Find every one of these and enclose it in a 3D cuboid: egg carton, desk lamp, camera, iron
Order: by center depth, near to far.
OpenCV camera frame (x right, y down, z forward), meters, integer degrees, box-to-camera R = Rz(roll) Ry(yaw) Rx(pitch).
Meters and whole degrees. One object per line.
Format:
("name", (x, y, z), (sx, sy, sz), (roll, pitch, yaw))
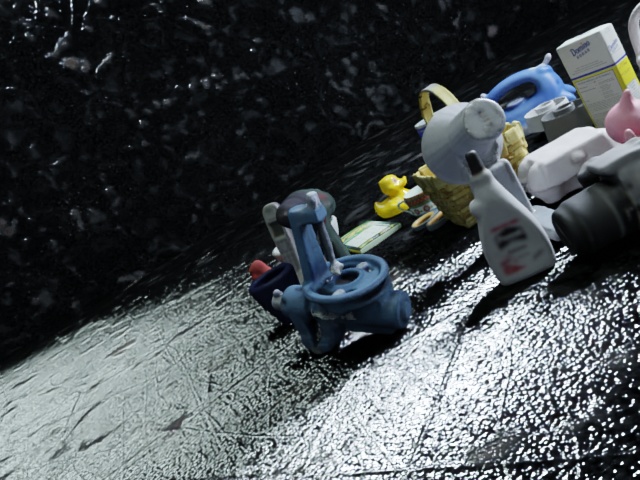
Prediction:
("camera", (0.335, -0.051, 0.668), (0.137, 0.101, 0.143), (-30, 12, 6))
("desk lamp", (0.242, -0.099, 0.811), (0.118, 0.214, 0.203), (-31, 12, 0))
("egg carton", (0.385, -0.118, 0.888), (0.150, 0.069, 0.107), (-29, 12, 6))
("iron", (0.453, -0.317, 1.340), (0.257, 0.141, 0.119), (-23, 15, 31))

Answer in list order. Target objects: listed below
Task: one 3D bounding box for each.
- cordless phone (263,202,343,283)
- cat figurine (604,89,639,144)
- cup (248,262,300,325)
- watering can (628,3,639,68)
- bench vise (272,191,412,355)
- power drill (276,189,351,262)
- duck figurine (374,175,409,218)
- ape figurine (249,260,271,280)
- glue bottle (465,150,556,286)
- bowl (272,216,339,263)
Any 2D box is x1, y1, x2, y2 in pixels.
("cordless phone", (-0.037, 0.001, 1.140), (0.147, 0.185, 0.094), (-20, 17, 40))
("cat figurine", (0.426, -0.144, 0.779), (0.067, 0.118, 0.128), (-21, 16, 36))
("cup", (-0.065, 0.098, 1.037), (0.091, 0.095, 0.118), (-26, 14, 23))
("watering can", (0.548, -0.290, 0.888), (0.100, 0.194, 0.173), (-22, 15, 33))
("bench vise", (-0.006, 0.052, 0.785), (0.207, 0.220, 0.121), (-26, 14, 22))
("power drill", (0.009, 0.003, 0.968), (0.075, 0.208, 0.229), (-27, 13, 15))
("duck figurine", (0.166, -0.106, 1.317), (0.104, 0.086, 0.077), (-28, 13, 13))
("ape figurine", (-0.118, 0.085, 1.220), (0.076, 0.092, 0.078), (-30, 13, 5))
("glue bottle", (0.218, -0.032, 0.696), (0.078, 0.173, 0.037), (-28, 13, 14))
("bowl", (-0.020, 0.017, 1.297), (0.167, 0.075, 0.167), (-29, 12, 7))
